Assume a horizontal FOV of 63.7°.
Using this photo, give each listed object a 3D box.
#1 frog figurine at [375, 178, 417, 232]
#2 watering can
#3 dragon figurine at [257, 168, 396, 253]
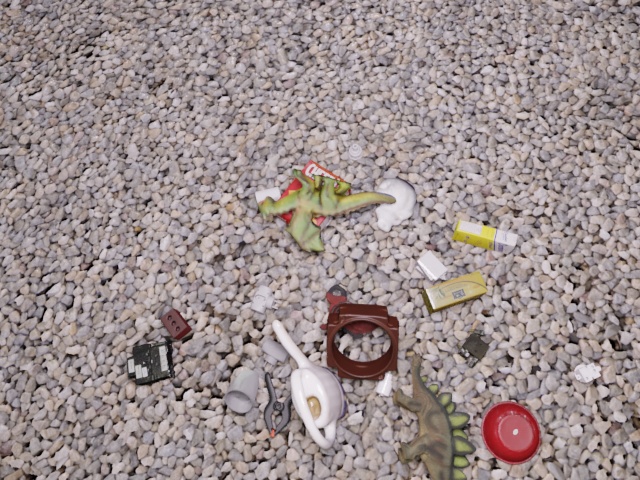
[{"bbox_3d":[0.225,-0.112,1.613,0.137,0.121,0.162,42,66,-3],"label":"frog figurine"},{"bbox_3d":[-0.025,0.381,1.395,0.103,0.222,0.353,-27,70,14],"label":"watering can"},{"bbox_3d":[0.005,-0.079,1.568,0.411,0.122,0.243,17,89,9],"label":"dragon figurine"}]
